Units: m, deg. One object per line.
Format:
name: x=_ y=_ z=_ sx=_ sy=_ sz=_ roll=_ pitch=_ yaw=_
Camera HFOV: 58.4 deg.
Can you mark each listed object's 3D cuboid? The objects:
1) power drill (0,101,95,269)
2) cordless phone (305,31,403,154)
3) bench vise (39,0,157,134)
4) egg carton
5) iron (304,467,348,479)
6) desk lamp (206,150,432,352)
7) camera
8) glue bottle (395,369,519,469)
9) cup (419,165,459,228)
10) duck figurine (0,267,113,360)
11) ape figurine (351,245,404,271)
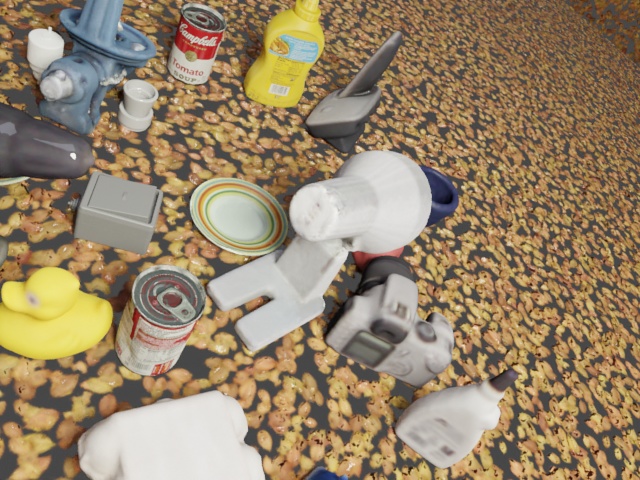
power drill: x=-0.322 y=-0.049 z=0.496 sx=0.230 sy=0.208 sz=0.075 roll=20 pitch=44 yaw=-15
cordless phone: x=0.062 y=-0.247 z=0.925 sx=0.094 sy=0.185 sz=0.148 roll=30 pitch=43 yaw=-4
bench vise: x=-0.261 y=-0.248 z=0.703 sx=0.122 sy=0.219 sz=0.207 roll=12 pitch=47 yaw=-22
egg carton: x=-0.127 y=0.193 z=0.499 sx=0.151 sy=0.069 sz=0.107 roll=-5 pitch=55 yaw=-35
iron: x=0.012 y=0.284 z=0.449 sx=0.119 sy=0.141 sz=0.258 roll=20 pitch=44 yaw=-14
desk lamp: x=0.006 y=0.002 z=0.645 sx=0.204 sy=0.213 sz=0.118 roll=-26 pitch=68 yaw=-43
camera: x=0.096 y=0.086 z=0.709 sx=0.143 sy=0.100 sz=0.137 roll=26 pitch=43 yaw=-8
glue bottle: x=0.151 y=0.181 z=0.604 sx=0.078 sy=0.173 sz=0.037 roll=38 pitch=43 yaw=4
cup: x=0.141 y=-0.046 z=0.859 sx=0.091 sy=0.095 sz=0.118 roll=47 pitch=44 yaw=14
duck figurine: x=-0.246 y=0.060 z=0.534 sx=0.105 sy=0.086 sz=0.077 roll=6 pitch=50 yaw=-27
ape figurine: x=0.085 y=-0.001 z=0.786 sx=0.078 sy=0.092 sz=0.076 roll=26 pitch=43 yaw=-9
